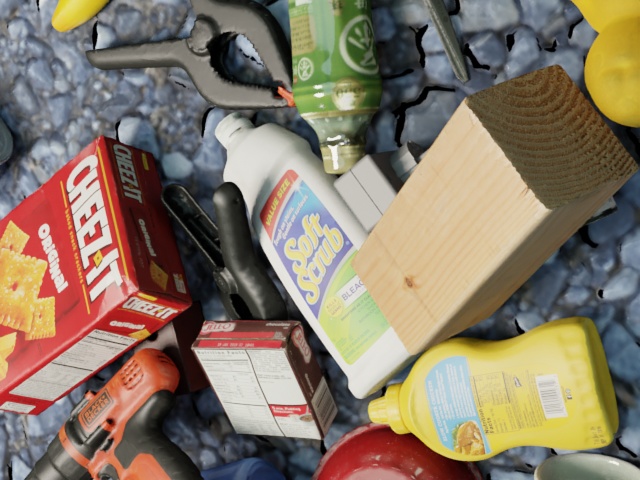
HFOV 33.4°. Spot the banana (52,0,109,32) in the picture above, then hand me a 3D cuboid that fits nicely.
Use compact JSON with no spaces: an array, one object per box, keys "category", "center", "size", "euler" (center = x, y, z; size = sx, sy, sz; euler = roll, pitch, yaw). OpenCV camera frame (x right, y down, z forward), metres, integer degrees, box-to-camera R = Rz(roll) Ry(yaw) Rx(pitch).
[{"category":"banana","center":[-0.185,-0.270,0.937],"size":[0.070,0.037,0.198],"euler":[32,109,37]}]

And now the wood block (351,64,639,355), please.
[{"category":"wood block","center":[0.111,-0.015,0.738],"size":[0.091,0.090,0.206],"euler":[57,147,17]}]

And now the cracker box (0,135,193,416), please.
[{"category":"cracker box","center":[-0.225,0.034,0.948],"size":[0.214,0.072,0.164],"euler":[-35,58,27]}]

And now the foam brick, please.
[{"category":"foam brick","center":[-0.131,0.100,0.953],"size":[0.053,0.051,0.078],"euler":[-15,91,27]}]

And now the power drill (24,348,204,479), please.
[{"category":"power drill","center":[-0.158,0.208,0.875],"size":[0.184,0.057,0.188],"euler":[-48,54,11]}]

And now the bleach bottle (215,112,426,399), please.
[{"category":"bleach bottle","center":[-0.006,0.001,0.875],"size":[0.103,0.068,0.251],"euler":[-45,76,23]}]

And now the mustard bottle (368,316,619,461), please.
[{"category":"mustard bottle","center":[0.126,0.122,0.829],"size":[0.192,0.058,0.096],"euler":[-13,97,26]}]

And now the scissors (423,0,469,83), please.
[{"category":"scissors","center":[0.057,-0.214,0.806],"size":[0.016,0.096,0.202],"euler":[-6,94,63]}]

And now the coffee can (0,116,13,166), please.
[{"category":"coffee can","center":[-0.375,-0.066,1.018],"size":[0.140,0.102,0.103],"euler":[-44,78,24]}]

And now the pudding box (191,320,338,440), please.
[{"category":"pudding box","center":[-0.045,0.117,0.895],"size":[0.090,0.039,0.113],"euler":[-1,128,26]}]

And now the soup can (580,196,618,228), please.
[{"category":"soup can","center":[0.167,-0.056,0.779],"size":[0.069,0.068,0.102],"euler":[-23,88,26]}]

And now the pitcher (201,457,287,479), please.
[{"category":"pitcher","center":[-0.139,0.285,0.938],"size":[0.243,0.144,0.149],"euler":[-23,87,24]}]

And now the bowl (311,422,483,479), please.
[{"category":"bowl","center":[0.055,0.226,0.858],"size":[0.162,0.055,0.162],"euler":[-3,81,19]}]

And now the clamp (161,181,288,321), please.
[{"category":"clamp","center":[-0.067,0.022,0.888],"size":[0.171,0.039,0.120],"euler":[59,159,-10]}]

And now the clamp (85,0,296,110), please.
[{"category":"clamp","center":[-0.102,-0.167,0.909],"size":[0.210,0.036,0.165],"euler":[43,113,14]}]
